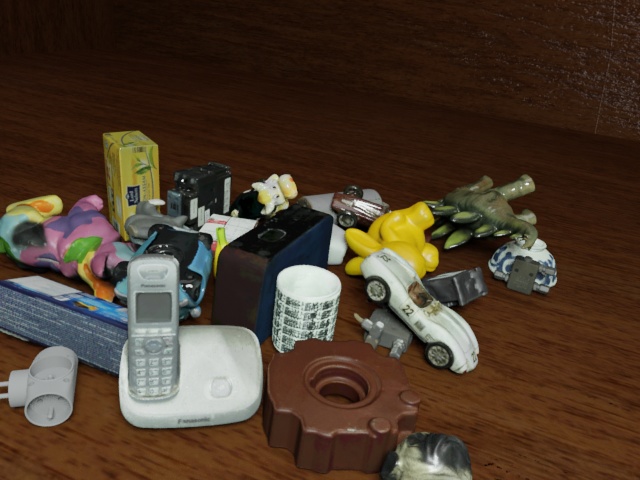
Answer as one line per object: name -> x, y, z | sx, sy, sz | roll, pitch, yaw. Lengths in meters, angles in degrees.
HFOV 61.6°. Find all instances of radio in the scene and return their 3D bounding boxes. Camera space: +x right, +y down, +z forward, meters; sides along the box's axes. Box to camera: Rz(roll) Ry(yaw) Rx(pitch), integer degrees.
radio -> -0.060, 0.040, 0.763 | 0.073, 0.131, 0.229 | 17, 27, 18

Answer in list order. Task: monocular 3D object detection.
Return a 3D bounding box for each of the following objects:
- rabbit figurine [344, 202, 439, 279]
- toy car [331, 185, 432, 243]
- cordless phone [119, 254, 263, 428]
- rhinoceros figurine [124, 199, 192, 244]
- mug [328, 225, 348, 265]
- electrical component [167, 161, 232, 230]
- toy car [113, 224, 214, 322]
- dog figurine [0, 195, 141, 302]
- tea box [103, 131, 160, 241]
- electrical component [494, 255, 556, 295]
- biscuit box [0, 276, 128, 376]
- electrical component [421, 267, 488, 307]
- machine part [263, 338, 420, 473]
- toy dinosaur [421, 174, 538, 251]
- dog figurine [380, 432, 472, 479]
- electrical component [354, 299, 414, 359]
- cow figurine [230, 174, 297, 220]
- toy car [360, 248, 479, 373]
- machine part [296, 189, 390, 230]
rabbit figurine -> 0.121, 0.013, 0.880 | 0.162, 0.121, 0.173 | 1, 23, 2
toy car -> 0.118, -0.040, 1.002 | 0.202, 0.053, 0.089 | 25, 48, -7
cordless phone -> -0.131, 0.098, 0.558 | 0.147, 0.184, 0.089 | 1, 21, -13
rhinoceros figurine -> -0.247, -0.003, 0.852 | 0.112, 0.073, 0.191 | -21, 43, -37
mug -> -0.002, -0.003, 0.941 | 0.107, 0.080, 0.109 | 21, 31, 4
electrical component -> -0.223, -0.076, 0.991 | 0.058, 0.114, 0.134 | 16, 24, 24
toy car -> -0.201, 0.054, 0.715 | 0.109, 0.102, 0.162 | 10, 35, -1
dog figurine -> -0.346, 0.024, 0.757 | 0.191, 0.108, 0.219 | -7, 31, -29
tea box -> -0.328, -0.096, 0.939 | 0.068, 0.169, 0.098 | -12, 32, -35
electrical component -> 0.347, 0.057, 0.915 | 0.094, 0.063, 0.021 | 18, 27, 24
biscuit box -> -0.289, 0.100, 0.640 | 0.203, 0.062, 0.059 | 16, 8, 18
electrical component -> 0.190, 0.078, 0.837 | 0.075, 0.047, 0.119 | -14, -4, -43
machine part -> 0.020, 0.172, 0.590 | 0.179, 0.056, 0.179 | 5, 24, -2
toy dinosaur -> 0.310, -0.046, 1.026 | 0.199, 0.105, 0.471 | -20, 10, -8
dog figurine -> 0.071, 0.240, 0.431 | 0.172, 0.121, 0.191 | 2, 11, -18
electrical component -> 0.091, 0.116, 0.741 | 0.078, 0.045, 0.102 | 16, 26, 23
cow figurine -> -0.111, -0.074, 0.994 | 0.098, 0.068, 0.167 | -25, -1, -30
toy car -> 0.135, 0.093, 0.722 | 0.202, 0.056, 0.073 | 46, 31, 14
machine part -> 0.039, -0.056, 1.063 | 0.243, 0.079, 0.079 | -8, 29, -32
